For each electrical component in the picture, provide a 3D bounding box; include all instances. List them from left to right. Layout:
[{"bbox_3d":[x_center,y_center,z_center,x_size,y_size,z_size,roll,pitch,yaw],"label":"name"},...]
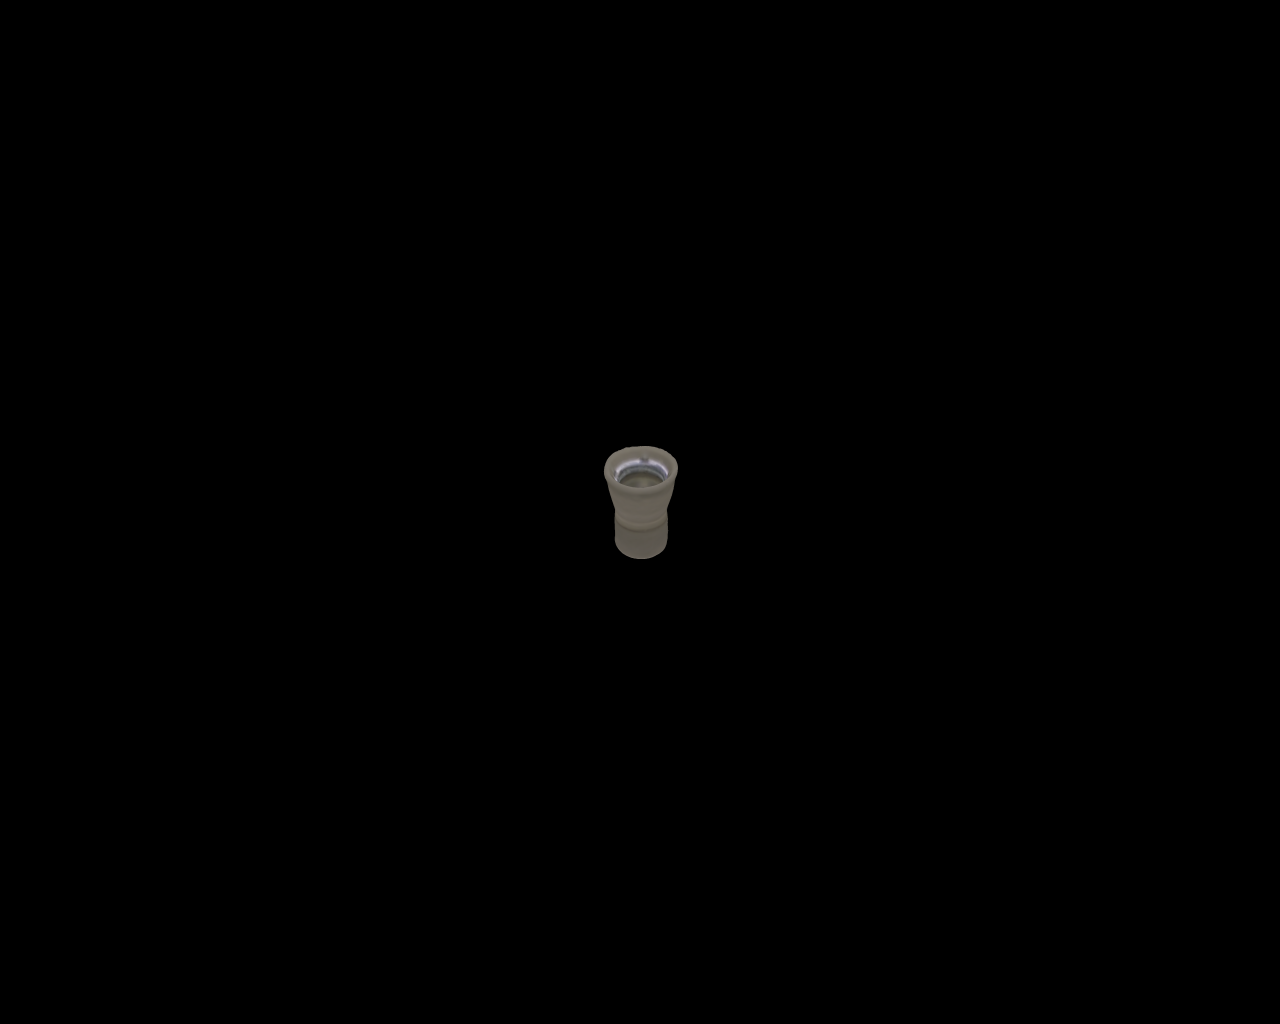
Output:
[{"bbox_3d":[0.001,-0.003,0.650,0.044,0.065,0.044,0,40,0],"label":"electrical component"}]
